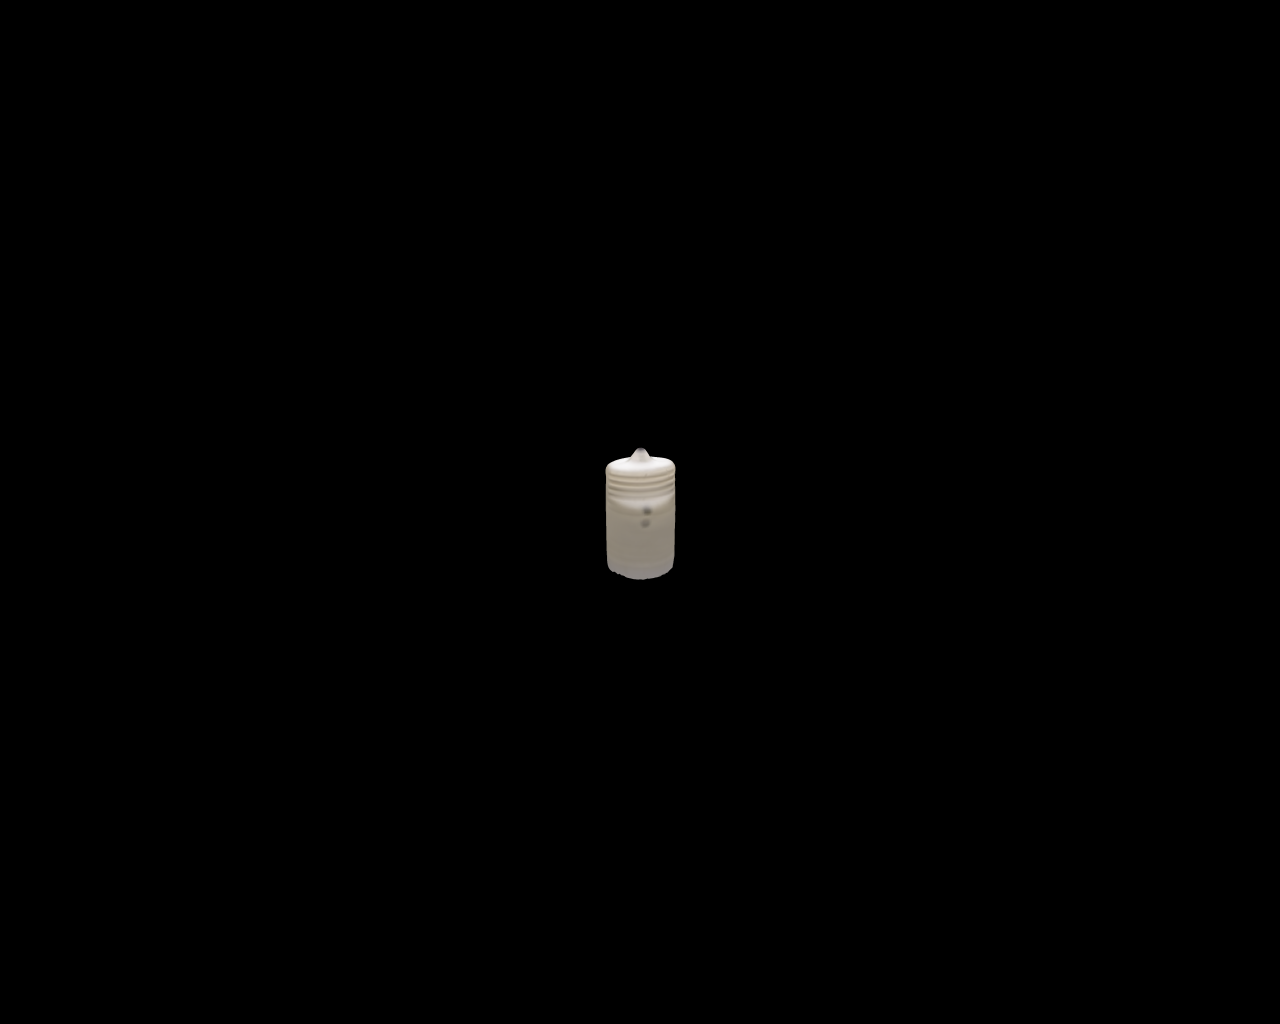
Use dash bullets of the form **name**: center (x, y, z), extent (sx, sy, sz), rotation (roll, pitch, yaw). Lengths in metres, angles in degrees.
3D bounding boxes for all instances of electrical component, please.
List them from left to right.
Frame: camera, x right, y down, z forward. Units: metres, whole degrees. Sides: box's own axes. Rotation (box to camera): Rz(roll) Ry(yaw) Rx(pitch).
- **electrical component**: center (0.001, -0.003, 0.650), extent (0.043, 0.080, 0.043), rotation (0, 24, 0)
